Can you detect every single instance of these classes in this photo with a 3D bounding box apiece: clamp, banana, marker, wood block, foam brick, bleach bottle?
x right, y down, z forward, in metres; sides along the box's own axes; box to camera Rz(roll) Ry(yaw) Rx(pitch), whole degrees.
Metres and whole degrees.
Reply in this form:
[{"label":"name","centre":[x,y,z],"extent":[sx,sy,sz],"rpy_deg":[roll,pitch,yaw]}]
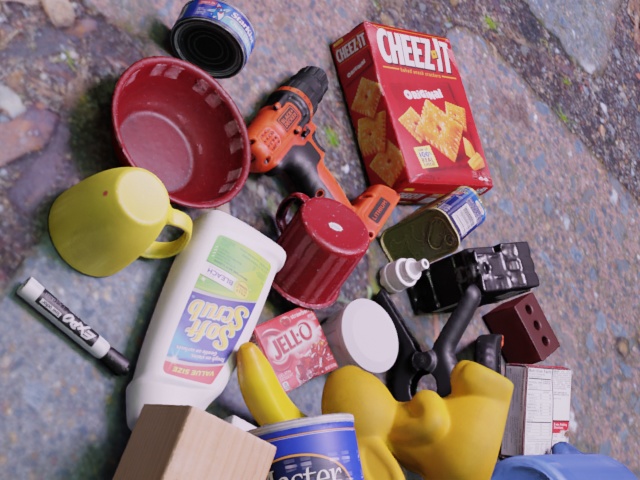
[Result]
[{"label":"clamp","centre":[0.125,0.126,1.159],"extent":[0.039,0.120,0.171],"rpy_deg":[16,62,-57]},{"label":"banana","centre":[-0.027,0.164,1.024],"extent":[0.197,0.037,0.069],"rpy_deg":[39,61,-45]},{"label":"marker","centre":[-0.212,0.078,0.929],"extent":[0.121,0.020,0.020],"rpy_deg":[44,46,-19]},{"label":"wood block","centre":[-0.124,0.242,0.842],"extent":[0.090,0.091,0.206],"rpy_deg":[32,66,-28]},{"label":"foam brick","centre":[0.250,0.113,1.322],"extent":[0.052,0.051,0.078],"rpy_deg":[-28,90,-47]},{"label":"clamp","centre":[0.187,0.165,1.201],"extent":[0.210,0.036,0.164],"rpy_deg":[-74,158,-51]},{"label":"bleach bottle","centre":[-0.111,0.098,0.984],"extent":[0.102,0.068,0.250],"rpy_deg":[33,53,-24]}]

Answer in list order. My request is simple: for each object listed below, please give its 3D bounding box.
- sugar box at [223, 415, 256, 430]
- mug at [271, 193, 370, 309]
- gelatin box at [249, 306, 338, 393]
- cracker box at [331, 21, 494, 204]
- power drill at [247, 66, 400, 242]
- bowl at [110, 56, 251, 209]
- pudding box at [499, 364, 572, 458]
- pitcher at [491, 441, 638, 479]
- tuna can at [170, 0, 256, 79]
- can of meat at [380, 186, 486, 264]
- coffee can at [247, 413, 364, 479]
[{"label":"sugar box","centre":[-0.034,0.243,0.996],"extent":[0.176,0.048,0.093],"rpy_deg":[34,50,-28]},{"label":"mug","centre":[-0.007,0.001,1.100],"extent":[0.093,0.082,0.117],"rpy_deg":[-4,52,-40]},{"label":"gelatin box","centre":[-0.031,0.112,1.074],"extent":[0.089,0.030,0.073],"rpy_deg":[-19,83,-47]},{"label":"cracker box","centre":[0.117,-0.152,1.314],"extent":[0.163,0.072,0.214],"rpy_deg":[1,69,-44]},{"label":"power drill","centre":[0.005,-0.089,1.190],"extent":[0.187,0.057,0.184],"rpy_deg":[47,46,-13]},{"label":"bowl","centre":[-0.147,-0.097,1.050],"extent":[0.161,0.055,0.162],"rpy_deg":[20,57,-35]},{"label":"pudding box","centre":[0.258,0.205,1.273],"extent":[0.089,0.039,0.113],"rpy_deg":[10,80,-40]},{"label":"pitcher","centre":[0.259,0.297,1.128],"extent":[0.242,0.149,0.145],"rpy_deg":[22,90,-57]},{"label":"tuna can","centre":[-0.112,-0.210,1.117],"extent":[0.086,0.086,0.033],"rpy_deg":[38,50,-23]},{"label":"can of meat","centre":[0.134,-0.014,1.241],"extent":[0.083,0.102,0.057],"rpy_deg":[-35,96,-49]},{"label":"coffee can","centre":[-0.009,0.229,0.920],"extent":[0.102,0.103,0.140],"rpy_deg":[4,69,-42]}]
